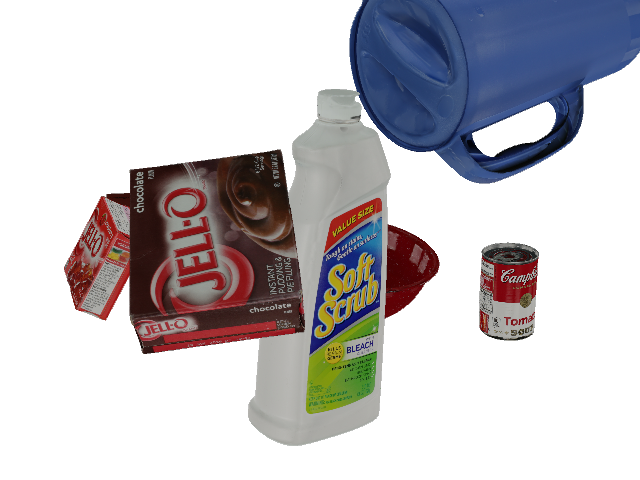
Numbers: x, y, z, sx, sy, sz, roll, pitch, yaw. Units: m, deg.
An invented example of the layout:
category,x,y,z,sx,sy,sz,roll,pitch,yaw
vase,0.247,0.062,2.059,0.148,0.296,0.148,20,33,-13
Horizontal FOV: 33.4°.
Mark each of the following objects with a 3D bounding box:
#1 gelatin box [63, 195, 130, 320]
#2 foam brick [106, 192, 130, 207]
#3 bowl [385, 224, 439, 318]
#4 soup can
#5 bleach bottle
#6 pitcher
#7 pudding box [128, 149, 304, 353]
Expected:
category,x,y,z,sx,sy,sz,roll,pitch,yaw
gelatin box,-0.178,0.012,0.871,0.030,0.073,0.089,24,12,-27
foam brick,-0.187,-0.019,1.136,0.078,0.051,0.053,-3,24,-16
bowl,0.028,0.033,1.005,0.162,0.055,0.162,5,24,-3
soup can,0.227,0.062,1.291,0.068,0.102,0.068,-1,19,0
bleach bottle,0.002,0.017,0.778,0.102,0.251,0.068,-10,21,-35
pitcher,0.157,-0.154,0.867,0.242,0.149,0.145,-20,37,-33
pudding box,-0.059,0.004,0.591,0.090,0.113,0.039,-7,-43,-2
